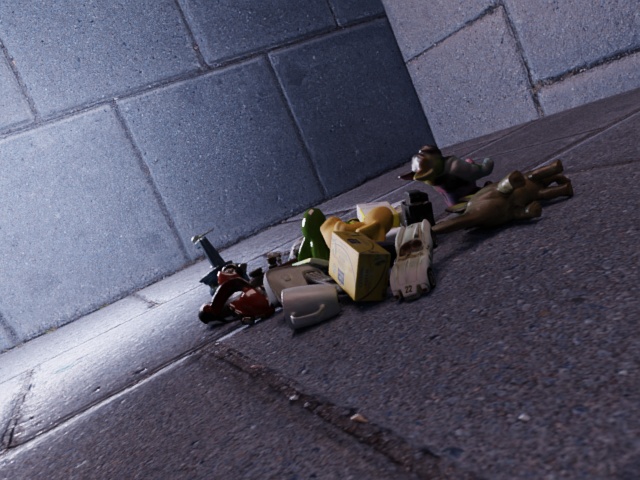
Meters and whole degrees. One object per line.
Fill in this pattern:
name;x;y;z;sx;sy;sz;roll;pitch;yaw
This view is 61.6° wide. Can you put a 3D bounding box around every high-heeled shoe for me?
high-heeled shoe;-0.190;0.165;1.390;0.249;0.086;0.145;-9;-25;-16

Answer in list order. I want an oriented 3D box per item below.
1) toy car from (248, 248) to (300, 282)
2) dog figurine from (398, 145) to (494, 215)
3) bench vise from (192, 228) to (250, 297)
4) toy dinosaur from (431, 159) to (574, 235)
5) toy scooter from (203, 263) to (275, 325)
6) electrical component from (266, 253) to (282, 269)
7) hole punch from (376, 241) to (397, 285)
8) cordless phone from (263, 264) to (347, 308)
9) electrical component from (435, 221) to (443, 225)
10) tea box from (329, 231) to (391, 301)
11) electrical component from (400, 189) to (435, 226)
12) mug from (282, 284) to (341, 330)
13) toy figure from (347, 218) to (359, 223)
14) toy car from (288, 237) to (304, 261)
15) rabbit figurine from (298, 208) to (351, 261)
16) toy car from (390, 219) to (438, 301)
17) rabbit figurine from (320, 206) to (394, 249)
toy car;-0.095;0.090;1.445;0.202;0.089;0.053;-24;7;-16
dog figurine;0.305;-0.137;1.312;0.219;0.191;0.109;-6;13;-20
bench vise;-0.315;0.080;1.661;0.129;0.240;0.223;-33;-4;-30
toy dinosaur;0.387;-0.077;1.174;0.471;0.105;0.198;-17;-4;-30
toy scooter;-0.196;0.142;1.266;0.184;0.075;0.135;32;63;27
electrical component;-0.121;0.085;1.538;0.045;0.102;0.078;-19;18;-3
hole punch;0.147;0.036;1.141;0.116;0.092;0.142;-22;5;-15
cordless phone;-0.020;0.105;1.130;0.146;0.088;0.184;-6;6;-34
electrical component;0.272;-0.037;1.398;0.119;0.047;0.075;-26;9;-12
tea box;0.074;0.048;1.063;0.068;0.098;0.170;0;13;-17
electrical component;0.234;-0.053;1.284;0.058;0.134;0.115;-11;7;-1
mug;-0.014;0.126;1.037;0.107;0.080;0.109;-15;9;4
toy figure;0.097;-0.010;1.557;0.082;0.089;0.180;-14;9;24
toy car;-0.030;0.039;1.550;0.162;0.102;0.109;-21;9;29
rabbit figurine;-0.003;-0.004;1.397;0.121;0.170;0.159;2;57;36
toy car;0.176;0.036;1.010;0.074;0.056;0.202;-18;31;27
rabbit figurine;0.101;-0.020;1.280;0.173;0.121;0.162;-33;14;3
